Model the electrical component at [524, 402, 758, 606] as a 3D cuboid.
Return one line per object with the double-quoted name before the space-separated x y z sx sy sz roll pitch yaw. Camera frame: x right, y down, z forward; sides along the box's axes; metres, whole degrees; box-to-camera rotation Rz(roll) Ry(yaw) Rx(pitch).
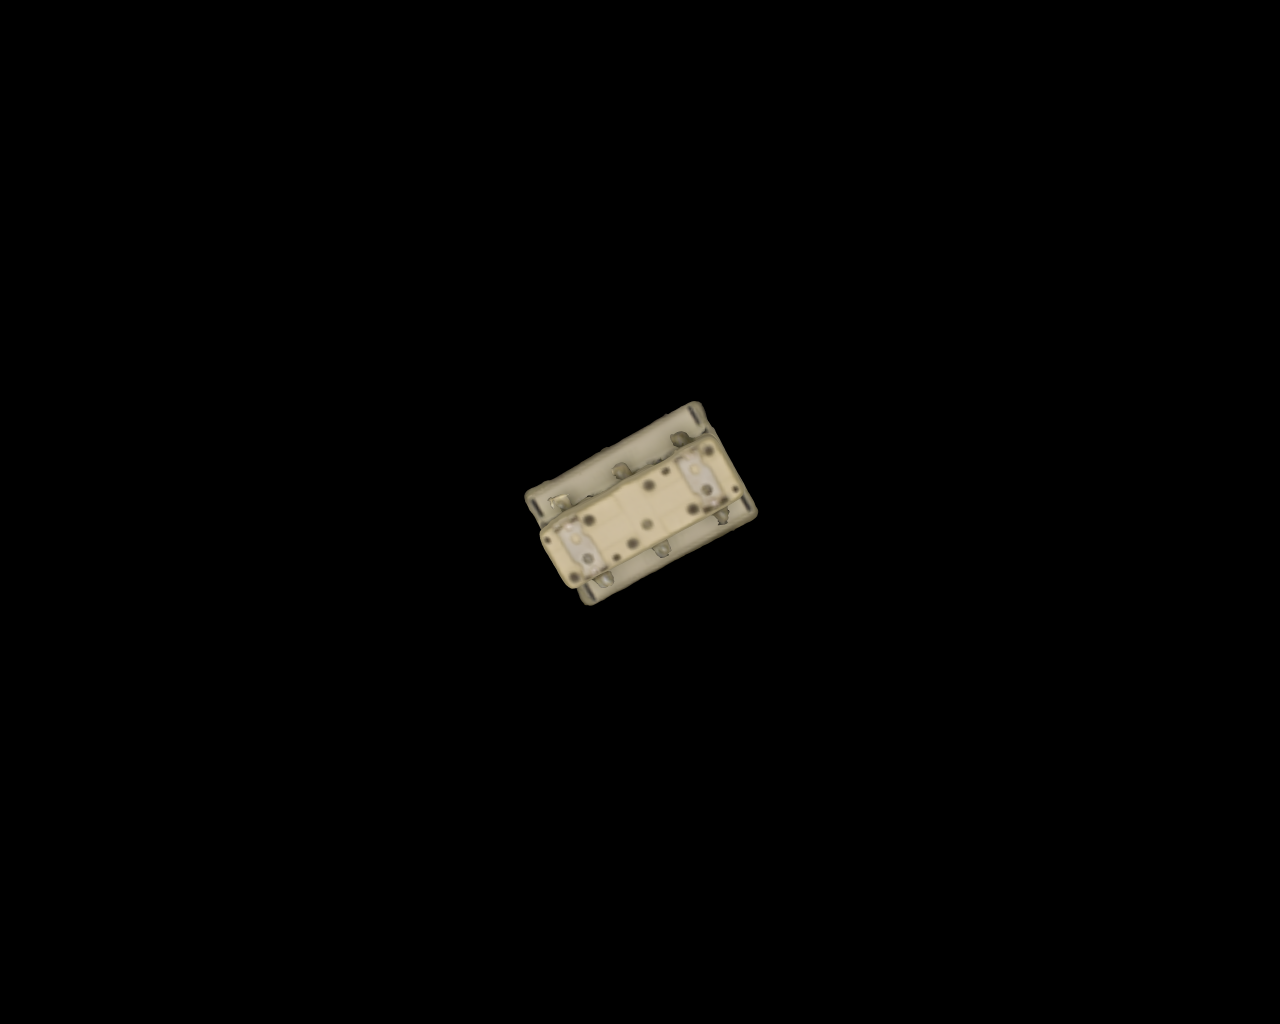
"electrical component" 0.001 -0.003 0.650 0.121 0.078 0.063 -28 7 4
